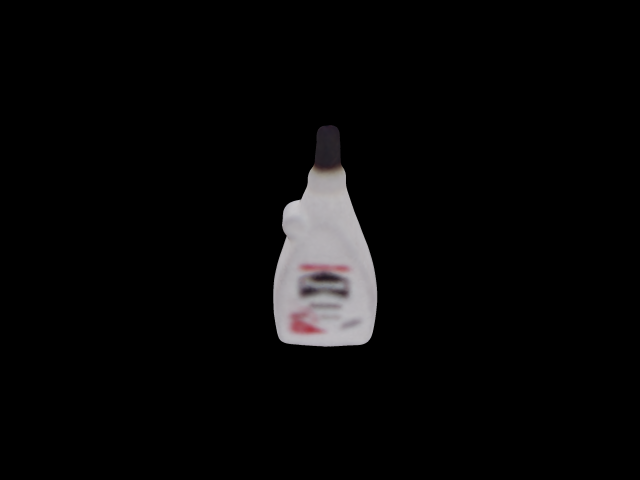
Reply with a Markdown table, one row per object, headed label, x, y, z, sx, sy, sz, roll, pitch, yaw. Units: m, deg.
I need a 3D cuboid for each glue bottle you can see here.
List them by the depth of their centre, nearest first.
| label | x | y | z | sx | sy | sz | roll | pitch | yaw |
| --- | --- | --- | --- | --- | --- | --- | --- | --- | --- |
| glue bottle | 0.004 | 0.001 | 0.400 | 0.078 | 0.173 | 0.037 | -1 | 34 | -2 |
